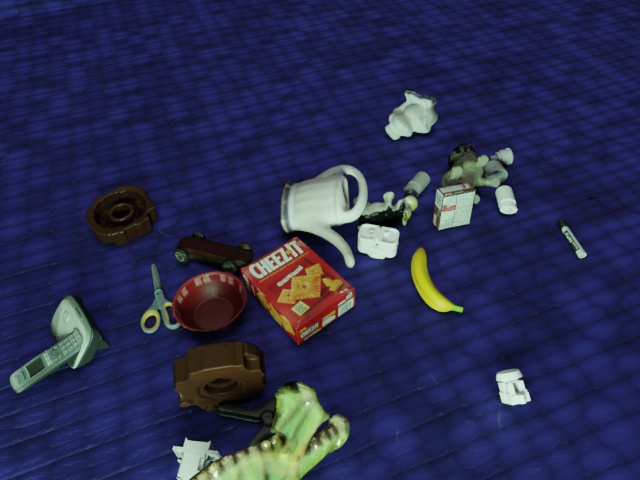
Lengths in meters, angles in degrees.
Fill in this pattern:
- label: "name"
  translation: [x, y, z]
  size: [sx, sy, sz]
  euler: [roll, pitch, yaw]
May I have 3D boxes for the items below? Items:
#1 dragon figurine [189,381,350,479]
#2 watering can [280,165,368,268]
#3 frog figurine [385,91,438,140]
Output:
- label: "dragon figurine"
  translation: [-0.090, 0.322, 0.791]
  size: [0.123, 0.406, 0.243]
  euler: [24, 89, 43]
- label: "watering can"
  translation: [0.004, -0.063, 1.259]
  size: [0.224, 0.102, 0.356]
  euler: [-9, 43, 18]
- label: "frog figurine"
  translation: [0.283, -0.370, 1.604]
  size: [0.138, 0.122, 0.159]
  euler: [31, 90, 19]
